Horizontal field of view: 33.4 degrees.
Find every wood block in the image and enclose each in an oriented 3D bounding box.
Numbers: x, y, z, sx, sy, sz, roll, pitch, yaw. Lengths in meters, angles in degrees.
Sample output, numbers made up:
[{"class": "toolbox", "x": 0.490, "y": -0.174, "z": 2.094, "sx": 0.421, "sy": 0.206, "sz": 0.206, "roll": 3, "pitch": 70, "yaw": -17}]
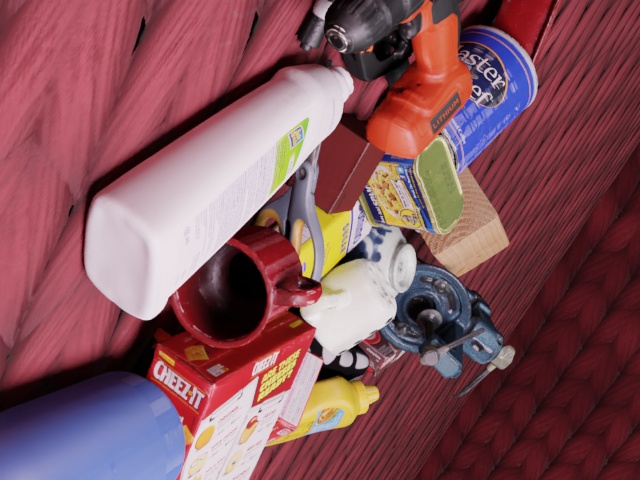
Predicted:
[{"class": "wood block", "x": 0.173, "y": -0.024, "z": 1.347, "sx": 0.090, "sy": 0.091, "sz": 0.206, "roll": -32, "pitch": 164, "yaw": 7}]

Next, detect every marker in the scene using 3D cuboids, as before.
[{"class": "marker", "x": 0.015, "y": -0.190, "z": 0.769, "sx": 0.020, "sy": 0.020, "sz": 0.121, "roll": -20, "pitch": 144, "yaw": -61}]

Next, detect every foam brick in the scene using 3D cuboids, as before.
[{"class": "foam brick", "x": 0.017, "y": -0.069, "z": 0.954, "sx": 0.078, "sy": 0.051, "sz": 0.052, "roll": -59, "pitch": 161, "yaw": 18}]

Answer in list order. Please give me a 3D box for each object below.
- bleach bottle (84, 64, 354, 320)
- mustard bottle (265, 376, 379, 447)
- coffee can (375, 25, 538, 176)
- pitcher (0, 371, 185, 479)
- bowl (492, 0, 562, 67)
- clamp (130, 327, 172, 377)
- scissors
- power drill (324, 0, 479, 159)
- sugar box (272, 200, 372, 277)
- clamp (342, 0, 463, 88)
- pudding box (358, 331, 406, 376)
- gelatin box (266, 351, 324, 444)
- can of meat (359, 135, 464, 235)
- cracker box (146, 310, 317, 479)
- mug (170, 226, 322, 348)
[{"class": "bleach bottle", "x": -0.059, "y": -0.053, "z": 0.772, "sx": 0.250, "sy": 0.068, "sz": 0.103, "roll": -43, "pitch": 161, "yaw": -38}, {"class": "mustard bottle", "x": -0.018, "y": 0.196, "z": 1.231, "sx": 0.191, "sy": 0.058, "sz": 0.096, "roll": -9, "pitch": 151, "yaw": -25}, {"class": "coffee can", "x": 0.133, "y": -0.132, "z": 1.049, "sx": 0.140, "sy": 0.103, "sz": 0.103, "roll": -44, "pitch": 160, "yaw": -28}, {"class": "pitcher", "x": -0.196, "y": 0.185, "z": 0.750, "sx": 0.149, "sy": 0.145, "sz": 0.242, "roll": -59, "pitch": 165, "yaw": 20}, {"class": "bowl", "x": 0.214, "y": -0.227, "z": 1.117, "sx": 0.162, "sy": 0.055, "sz": 0.162, "roll": 23, "pitch": 89, "yaw": -82}, {"class": "clamp", "x": -0.161, "y": 0.165, "z": 0.967, "sx": 0.164, "sy": 0.036, "sz": 0.210, "roll": -40, "pitch": 156, "yaw": -39}, {"class": "scissors", "x": -0.025, "y": -0.053, "z": 0.909, "sx": 0.016, "sy": 0.096, "sz": 0.202, "roll": -9, "pitch": 105, "yaw": -43}, {"class": "power drill", "x": 0.069, "y": -0.151, "z": 0.811, "sx": 0.184, "sy": 0.057, "sz": 0.188, "roll": -47, "pitch": 153, "yaw": -27}, {"class": "sugar box", "x": -0.007, "y": 0.001, "z": 1.041, "sx": 0.176, "sy": 0.048, "sz": 0.093, "roll": -40, "pitch": 158, "yaw": -35}, {"class": "clamp", "x": 0.062, "y": -0.165, "z": 0.911, "sx": 0.171, "sy": 0.039, "sz": 0.120, "roll": -24, "pitch": 142, "yaw": -50}, {"class": "pudding box", "x": 0.068, "y": 0.124, "z": 1.399, "sx": 0.039, "sy": 0.090, "sz": 0.113, "roll": -59, "pitch": 163, "yaw": 24}, {"class": "gelatin box", "x": -0.036, "y": 0.167, "z": 1.134, "sx": 0.073, "sy": 0.030, "sz": 0.089, "roll": -38, "pitch": -155, "yaw": 55}, {"class": "can of meat", "x": 0.081, "y": -0.056, "z": 1.003, "sx": 0.057, "sy": 0.084, "sz": 0.102, "roll": -49, "pitch": 131, "yaw": -31}, {"class": "cracker box", "x": -0.104, "y": 0.167, "z": 0.940, "sx": 0.163, "sy": 0.072, "sz": 0.214, "roll": -23, "pitch": 140, "yaw": -58}, {"class": "mug", "x": -0.054, "y": 0.035, "z": 0.875, "sx": 0.081, "sy": 0.117, "sz": 0.093, "roll": -26, "pitch": 120, "yaw": -65}]
